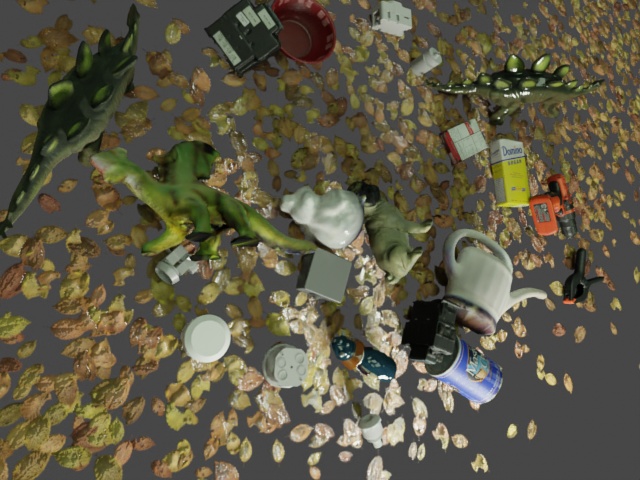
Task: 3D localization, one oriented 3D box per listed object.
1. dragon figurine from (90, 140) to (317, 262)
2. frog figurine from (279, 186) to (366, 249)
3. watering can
[{"bbox_3d":[-0.197,-0.084,0.921,0.410,0.120,0.247,5,59,-38],"label":"dragon figurine"},{"bbox_3d":[0.003,-0.051,1.017,0.159,0.135,0.125,12,58,-27],"label":"frog figurine"},{"bbox_3d":[0.407,0.122,1.217,0.345,0.103,0.228,35,67,-20],"label":"watering can"}]
